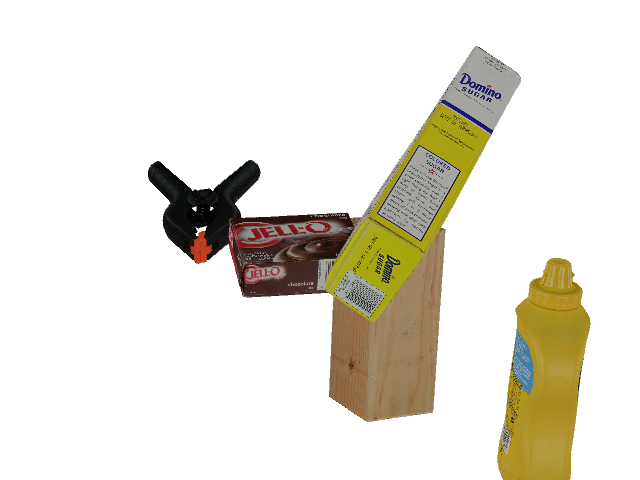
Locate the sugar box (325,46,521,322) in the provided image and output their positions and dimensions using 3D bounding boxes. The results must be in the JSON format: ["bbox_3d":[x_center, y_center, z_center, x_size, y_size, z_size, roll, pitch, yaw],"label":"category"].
[{"bbox_3d":[0.069,-0.039,0.697,0.048,0.176,0.093,34,-35,2],"label":"sugar box"}]

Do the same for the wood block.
[{"bbox_3d":[0.071,0.082,1.175,0.090,0.206,0.091,-3,13,-28],"label":"wood block"}]

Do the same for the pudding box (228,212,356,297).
[{"bbox_3d":[-0.020,0.011,0.935,0.113,0.039,0.090,-1,27,-12],"label":"pudding box"}]

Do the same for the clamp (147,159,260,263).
[{"bbox_3d":[-0.112,-0.038,1.106,0.120,0.039,0.171,-11,38,-7],"label":"clamp"}]

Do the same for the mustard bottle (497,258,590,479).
[{"bbox_3d":[0.181,0.106,0.860,0.058,0.192,0.096,3,19,2],"label":"mustard bottle"}]
